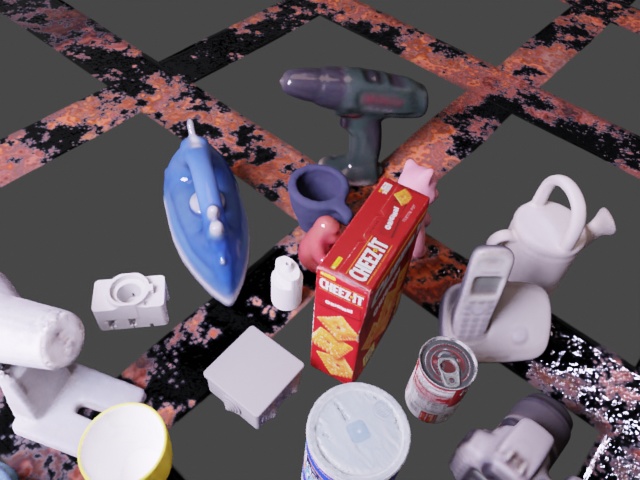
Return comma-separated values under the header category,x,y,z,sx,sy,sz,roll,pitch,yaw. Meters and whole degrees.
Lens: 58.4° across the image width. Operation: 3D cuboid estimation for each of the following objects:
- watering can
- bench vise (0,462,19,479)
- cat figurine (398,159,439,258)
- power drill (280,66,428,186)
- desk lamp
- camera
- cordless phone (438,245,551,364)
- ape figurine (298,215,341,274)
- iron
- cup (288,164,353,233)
category,x,y,z,sx,sy,sz,roll,pitch,yaw
watering can,0.321,-0.011,0.797,0.173,0.194,0.100,-24,56,-23
bench vise,-0.336,0.270,0.488,0.121,0.220,0.207,-9,52,-12
cat figurine,0.145,-0.057,0.869,0.067,0.118,0.128,11,50,4
power drill,0.049,-0.180,0.903,0.230,0.208,0.075,-7,51,-11
desk lamp,-0.312,0.126,0.613,0.203,0.213,0.118,16,51,9
camera,0.242,0.244,0.640,0.143,0.101,0.137,38,57,24
cordless phone,0.233,0.076,0.723,0.147,0.185,0.094,-2,51,-7
ape figurine,0.008,0.003,0.824,0.076,0.092,0.078,12,51,5
iron,-0.158,-0.047,0.818,0.119,0.141,0.257,-13,53,-15
cup,0.005,-0.045,0.861,0.092,0.095,0.117,-32,60,-27
